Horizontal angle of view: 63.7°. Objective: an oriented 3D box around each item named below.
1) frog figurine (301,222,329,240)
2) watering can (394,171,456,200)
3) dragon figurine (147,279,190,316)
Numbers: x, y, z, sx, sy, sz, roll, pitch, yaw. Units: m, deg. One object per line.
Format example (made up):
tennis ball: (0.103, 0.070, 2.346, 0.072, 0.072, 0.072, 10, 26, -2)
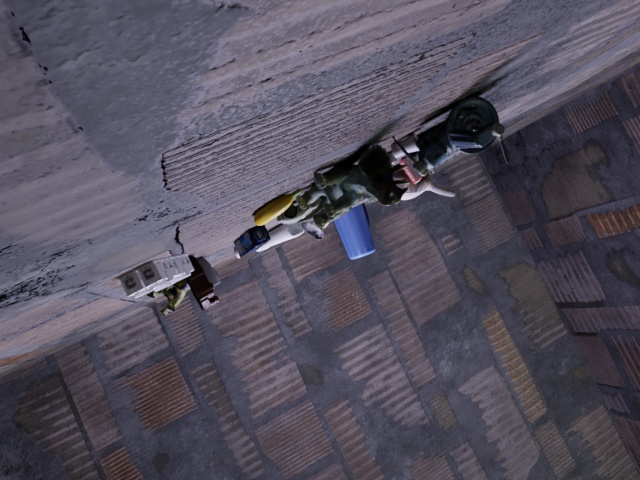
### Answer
frog figurine: (0.006, -0.095, 1.881, 0.158, 0.123, 0.137, -63, 159, 10)
watering can: (0.352, -0.203, 1.895, 0.348, 0.105, 0.223, 3, 173, -2)
dragon figurine: (-0.514, 0.156, 1.969, 0.405, 0.121, 0.247, -25, -164, 43)
